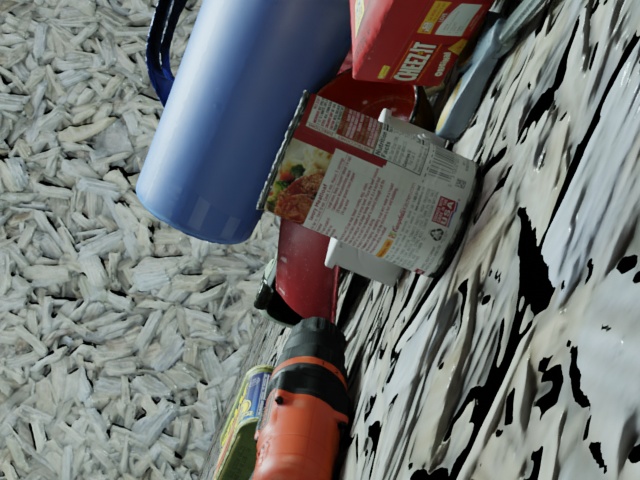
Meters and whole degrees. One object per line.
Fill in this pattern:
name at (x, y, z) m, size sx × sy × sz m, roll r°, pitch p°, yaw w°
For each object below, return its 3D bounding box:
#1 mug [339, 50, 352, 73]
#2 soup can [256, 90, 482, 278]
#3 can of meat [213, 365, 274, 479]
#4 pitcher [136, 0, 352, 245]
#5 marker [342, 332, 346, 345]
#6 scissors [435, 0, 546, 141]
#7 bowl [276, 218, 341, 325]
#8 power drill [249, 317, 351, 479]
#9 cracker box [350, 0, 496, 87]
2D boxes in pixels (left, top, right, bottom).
mug at (0.041, -0.205, 1.127) m, size 0.117 × 0.081 × 0.093 m, roll 115°, pitch 179°, yaw -49°
soup can at (0.026, -0.029, 0.563) m, size 0.068 × 0.102 × 0.068 m, roll -160°, pitch 92°, yaw -87°
can of meat at (-0.052, 0.171, 0.902) m, size 0.084 × 0.057 × 0.102 m, roll -82°, pitch 14°, yaw -66°
pitcher at (-0.070, -0.128, 0.892) m, size 0.243 × 0.144 × 0.149 m, roll -64°, pitch 31°, yaw 15°
marker at (0.002, 0.092, 0.872) m, size 0.121 × 0.020 × 0.020 m, roll 122°, pitch 170°, yaw -71°
scissors at (0.098, -0.101, 0.628) m, size 0.202 × 0.016 × 0.096 m, roll -90°, pitch 21°, yaw -81°
bowl at (-0.006, 0.001, 0.916) m, size 0.162 × 0.055 × 0.162 m, roll 9°, pitch -93°, yaw -89°
power drill at (-0.036, 0.159, 0.706) m, size 0.184 × 0.057 × 0.188 m, roll -75°, pitch 8°, yaw -63°
cracker box at (0.065, -0.232, 0.684) m, size 0.164 × 0.072 × 0.213 m, roll 122°, pitch 148°, yaw -64°
